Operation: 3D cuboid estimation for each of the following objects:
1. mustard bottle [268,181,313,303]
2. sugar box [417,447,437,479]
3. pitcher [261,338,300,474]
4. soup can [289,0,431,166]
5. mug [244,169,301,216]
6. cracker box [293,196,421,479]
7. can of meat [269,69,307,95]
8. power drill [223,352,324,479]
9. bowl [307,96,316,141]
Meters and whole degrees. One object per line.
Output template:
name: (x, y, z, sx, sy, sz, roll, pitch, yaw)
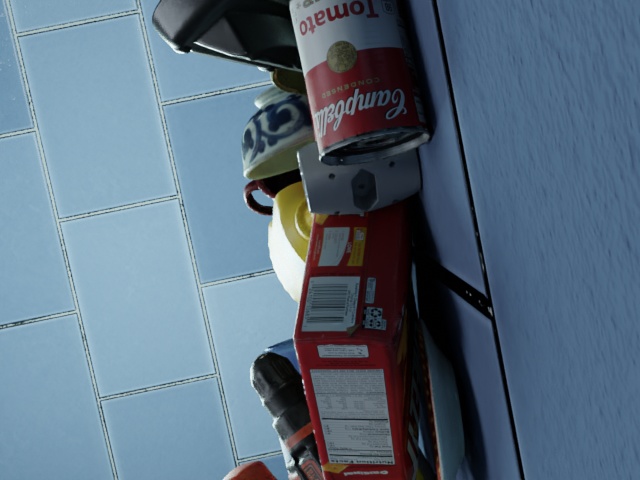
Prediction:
mustard bottle: (-0.006, 0.001, 0.911, 0.096, 0.058, 0.192, 63, 169, 11)
sugar box: (0.044, 0.157, 0.966, 0.176, 0.048, 0.093, 58, -175, 4)
pitcher: (0.025, 0.211, 1.080, 0.149, 0.144, 0.243, -20, 87, 57)
soup can: (0.023, -0.103, 0.643, 0.068, 0.068, 0.102, 94, 165, -82)
mug: (-0.020, -0.052, 1.086, 0.081, 0.117, 0.093, 58, -161, -50)
cracker box: (0.036, 0.074, 0.791, 0.214, 0.072, 0.164, 79, -166, -47)
can of meat: (-0.014, -0.187, 0.920, 0.084, 0.057, 0.102, -107, 36, -49)
power drill: (-0.027, 0.208, 0.962, 0.184, 0.057, 0.188, 55, 144, 13)
bowl: (0.024, -0.090, 0.847, 0.162, 0.055, 0.162, 169, 90, -88)
